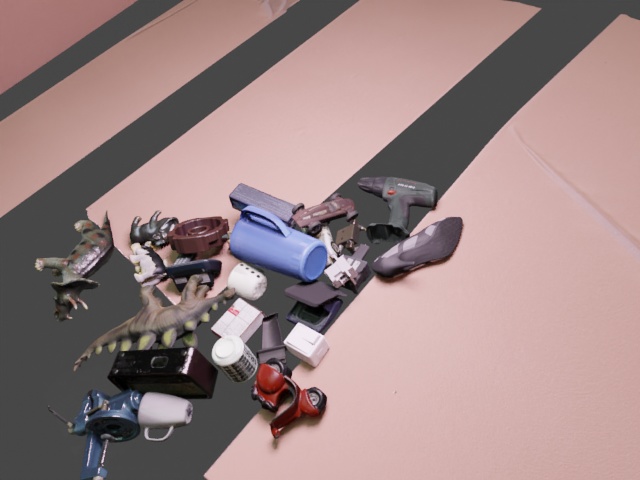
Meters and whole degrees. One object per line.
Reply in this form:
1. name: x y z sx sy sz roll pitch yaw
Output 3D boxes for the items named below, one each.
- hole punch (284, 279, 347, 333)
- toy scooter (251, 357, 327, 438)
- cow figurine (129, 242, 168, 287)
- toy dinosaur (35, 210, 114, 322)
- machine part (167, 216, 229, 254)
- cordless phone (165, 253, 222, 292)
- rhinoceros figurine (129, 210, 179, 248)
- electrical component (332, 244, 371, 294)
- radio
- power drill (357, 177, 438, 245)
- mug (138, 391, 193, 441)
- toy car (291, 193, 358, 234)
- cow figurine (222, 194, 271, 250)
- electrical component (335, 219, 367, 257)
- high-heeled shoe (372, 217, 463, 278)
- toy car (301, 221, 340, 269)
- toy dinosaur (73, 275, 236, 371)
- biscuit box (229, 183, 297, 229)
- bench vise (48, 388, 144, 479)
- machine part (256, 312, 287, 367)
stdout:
1. hole punch: -0.015 0.157 1.306 0.142 0.092 0.116 15 26 36
2. toy scooter: -0.087 0.348 1.171 0.184 0.075 0.135 28 67 31
3. cow figurine: -0.501 0.059 1.575 0.098 0.068 0.167 -25 50 -7
4. toy dinosaur: -0.706 0.048 1.639 0.192 0.131 0.405 13 52 15
5. machine part: -0.345 -0.015 1.542 0.179 0.056 0.179 -8 21 3
6. cordless phone: -0.342 0.053 1.521 0.147 0.088 0.184 -11 32 13
7. rhinoceros figurine: -0.498 -0.028 1.645 0.190 0.073 0.112 -7 48 16
8. electrical component: 0.087 0.070 1.353 0.075 0.047 0.119 15 58 31
9. radio: -0.371 0.316 1.266 0.230 0.131 0.073 -7 48 16
10. power drill: 0.186 -0.084 1.429 0.232 0.085 0.207 7 45 22
11. mug: -0.351 0.401 1.224 0.107 0.080 0.109 -1 50 8
12. toy car: 0.015 -0.075 1.416 0.202 0.053 0.089 -16 57 -40
13. cow figurine: -0.201 -0.038 1.532 0.127 0.085 0.195 -4 53 11
14. electrical component: 0.083 -0.003 1.422 0.078 0.045 0.102 -31 37 35
15. high-heeled shoe: 0.243 0.017 1.344 0.249 0.086 0.145 -33 14 -31
16. toy car: -0.003 -0.004 1.430 0.073 0.056 0.202 -38 43 22
17. toy dinosaur: -0.427 0.218 1.393 0.472 0.105 0.199 -19 51 11
18. biscuit box: -0.153 -0.090 1.480 0.203 0.059 0.063 24 60 21
19. bench vise: -0.502 0.445 1.220 0.224 0.128 0.241 -17 43 9
20. machine part: -0.118 0.242 1.296 0.084 0.039 0.139 -17 49 14
